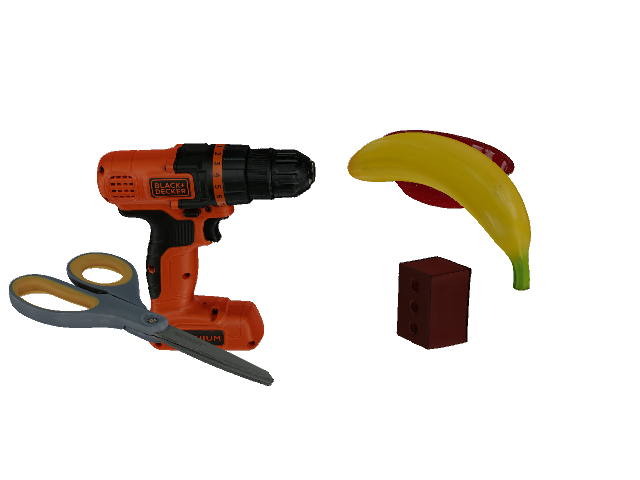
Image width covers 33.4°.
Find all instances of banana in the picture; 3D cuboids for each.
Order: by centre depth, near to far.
[{"bbox_3d":[0.086,-0.040,0.763,0.037,0.070,0.198,12,20,-42],"label":"banana"}]

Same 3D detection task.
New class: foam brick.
[{"bbox_3d":[0.110,0.061,1.046,0.051,0.078,0.053,-10,19,-33],"label":"foam brick"}]

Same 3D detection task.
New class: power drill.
[{"bbox_3d":[-0.092,0.004,0.928,0.184,0.188,0.057,0,26,7],"label":"power drill"}]

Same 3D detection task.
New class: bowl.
[{"bbox_3d":[0.146,-0.081,1.276,0.162,0.055,0.162,8,24,-4],"label":"bowl"}]

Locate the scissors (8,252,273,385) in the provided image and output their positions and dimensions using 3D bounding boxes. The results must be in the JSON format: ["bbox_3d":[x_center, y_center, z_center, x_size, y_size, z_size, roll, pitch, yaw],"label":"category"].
[{"bbox_3d":[-0.111,0.047,0.717,0.202,0.016,0.096,12,29,14],"label":"scissors"}]
